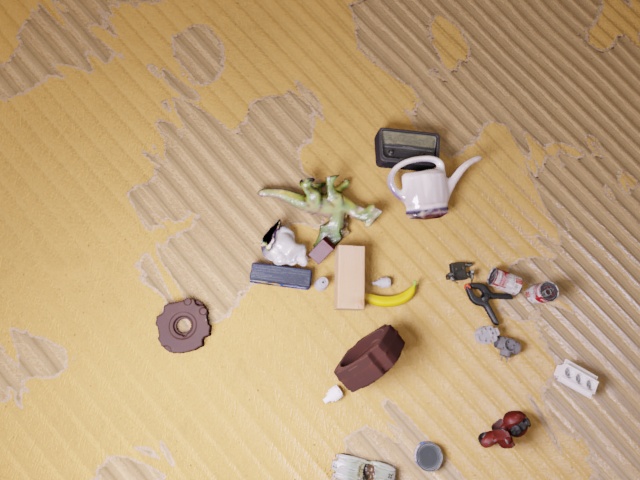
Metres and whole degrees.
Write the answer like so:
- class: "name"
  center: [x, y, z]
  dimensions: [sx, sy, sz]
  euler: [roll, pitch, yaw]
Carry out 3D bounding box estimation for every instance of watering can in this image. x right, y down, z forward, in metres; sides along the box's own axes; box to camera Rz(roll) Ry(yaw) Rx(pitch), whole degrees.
- class: "watering can"
  center: [0.410, -0.188, 1.804]
  dimensions: [0.348, 0.104, 0.224]
  euler: [-6, 92, -4]

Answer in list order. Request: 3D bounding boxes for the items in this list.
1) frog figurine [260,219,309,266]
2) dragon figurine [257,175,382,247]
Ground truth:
- class: "frog figurine"
  center: [-0.112, 0.027, 1.713]
  dimensions: [0.158, 0.121, 0.141]
  euler: [37, 38, -26]
- class: "dragon figurine"
  center: [0.005, -0.089, 1.762]
  dimensions: [0.410, 0.121, 0.244]
  euler: [-9, 85, 0]
